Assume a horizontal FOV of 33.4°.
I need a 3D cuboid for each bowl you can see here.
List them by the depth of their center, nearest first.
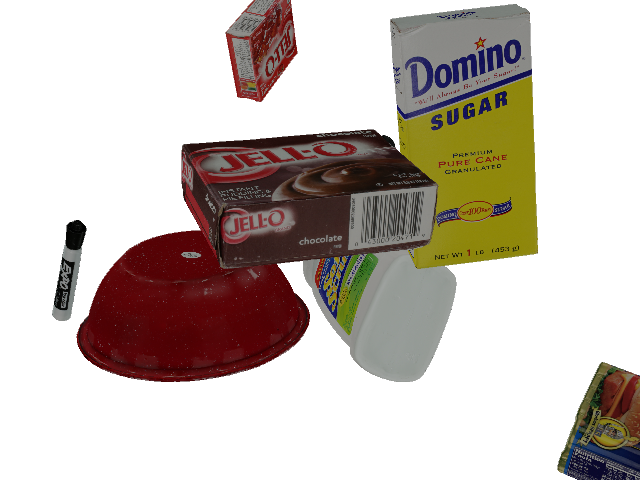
[{"bbox_3d":[-0.088,0.035,0.733,0.162,0.055,0.162,-2,22,1],"label":"bowl"}]

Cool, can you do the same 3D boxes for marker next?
[{"bbox_3d":[-0.246,0.029,1.047,0.020,0.121,0.020,13,36,-9],"label":"marker"}]

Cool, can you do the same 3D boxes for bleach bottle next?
[{"bbox_3d":[0.032,0.038,0.926,0.068,0.102,0.251,21,3,-19],"label":"bleach bottle"}]

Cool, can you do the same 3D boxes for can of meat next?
[{"bbox_3d":[0.232,0.145,0.791,0.084,0.057,0.102,20,41,20],"label":"can of meat"}]

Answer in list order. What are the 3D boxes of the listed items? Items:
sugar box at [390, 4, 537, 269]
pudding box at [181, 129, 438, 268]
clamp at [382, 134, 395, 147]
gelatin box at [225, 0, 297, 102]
[{"bbox_3d":[0.103,-0.072,0.757,0.093,0.176,0.048,-8,22,-3],"label":"sugar box"},{"bbox_3d":[-0.009,-0.024,0.549,0.113,0.039,0.090,-4,26,-18],"label":"pudding box"},{"bbox_3d":[0.069,-0.043,1.267,0.164,0.036,0.210,-16,51,-29],"label":"clamp"},{"bbox_3d":[-0.054,-0.188,1.016,0.030,0.073,0.089,13,46,20],"label":"gelatin box"}]
